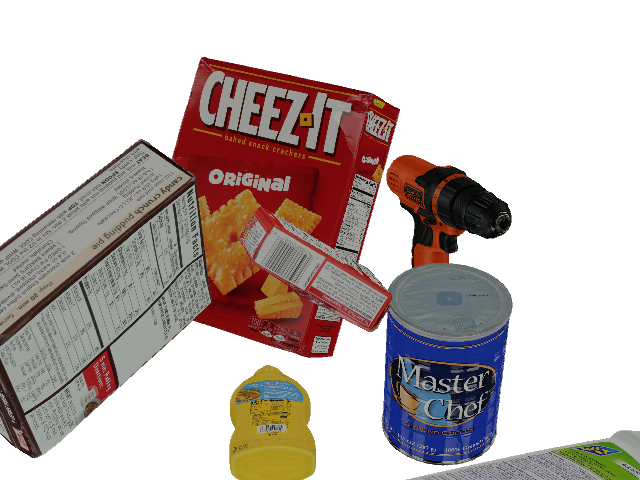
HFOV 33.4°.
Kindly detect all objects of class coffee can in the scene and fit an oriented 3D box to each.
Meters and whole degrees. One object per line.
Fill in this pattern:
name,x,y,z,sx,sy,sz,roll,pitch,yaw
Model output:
coffee can,0.105,0.105,0.911,0.103,0.140,0.103,0,32,0

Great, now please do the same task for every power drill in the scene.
power drill,0.135,0.016,1.098,0.057,0.188,0.185,-15,26,-22

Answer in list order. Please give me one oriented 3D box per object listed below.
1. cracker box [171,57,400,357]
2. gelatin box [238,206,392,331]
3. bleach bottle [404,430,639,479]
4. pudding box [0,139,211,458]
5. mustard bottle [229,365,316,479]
cracker box,-0.046,-0.028,0.874,0.164,0.214,0.072,16,1,24
gelatin box,-0.004,0.017,0.665,0.089,0.030,0.073,31,4,-14
bleach bottle,0.151,0.160,0.622,0.250,0.068,0.103,-8,20,-25
pudding box,-0.098,0.025,0.446,0.039,0.090,0.113,31,58,23
mustard bottle,-0.059,0.206,1.254,0.096,0.058,0.191,-3,27,-3
